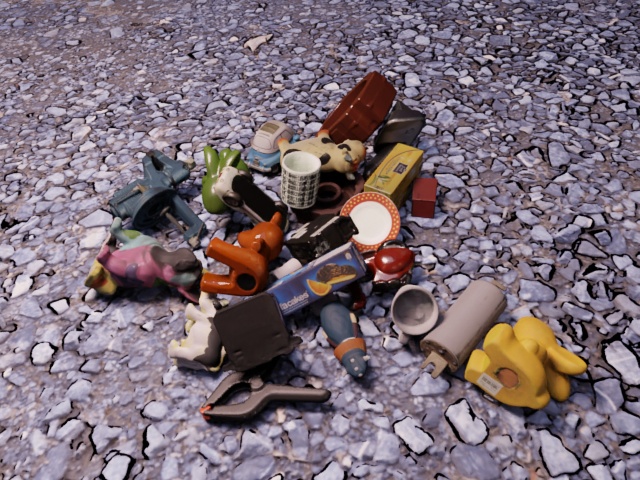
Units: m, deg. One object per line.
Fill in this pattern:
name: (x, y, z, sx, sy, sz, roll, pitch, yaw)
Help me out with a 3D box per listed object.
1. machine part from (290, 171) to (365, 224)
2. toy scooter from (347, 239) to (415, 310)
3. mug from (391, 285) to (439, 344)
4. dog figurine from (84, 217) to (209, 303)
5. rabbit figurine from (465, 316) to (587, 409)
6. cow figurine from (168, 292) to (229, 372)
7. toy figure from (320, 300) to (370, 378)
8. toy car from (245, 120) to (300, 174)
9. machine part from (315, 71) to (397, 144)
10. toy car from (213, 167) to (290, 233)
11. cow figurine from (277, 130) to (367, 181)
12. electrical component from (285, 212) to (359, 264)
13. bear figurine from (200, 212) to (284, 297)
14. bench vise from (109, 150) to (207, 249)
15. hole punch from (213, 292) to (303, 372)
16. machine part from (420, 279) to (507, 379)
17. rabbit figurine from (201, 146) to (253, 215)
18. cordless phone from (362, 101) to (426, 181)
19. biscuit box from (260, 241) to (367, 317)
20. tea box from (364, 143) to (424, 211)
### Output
machine part: (0.016, -0.098, 1.219, 0.179, 0.056, 0.179, -3, 47, 3)
toy scooter: (0.102, 0.072, 1.037, 0.184, 0.075, 0.135, -10, 46, 0)
mug: (0.167, 0.130, 0.966, 0.081, 0.109, 0.107, 12, 7, 8)
dog figurine: (-0.336, 0.064, 1.071, 0.219, 0.191, 0.108, 27, 42, -17)
rabbit figurine: (0.347, 0.187, 0.884, 0.163, 0.121, 0.173, 27, 35, 23)
cow figurine: (-0.202, 0.158, 0.985, 0.098, 0.068, 0.167, 11, 51, 8)
toy figure: (0.048, 0.178, 0.952, 0.058, 0.064, 0.155, 11, 39, -40)
toy car: (-0.118, -0.243, 1.337, 0.109, 0.102, 0.162, 25, 51, 27)
machine part: (0.085, -0.296, 1.306, 0.087, 0.201, 0.201, 38, 49, -16)
toy car: (-0.137, -0.076, 1.129, 0.056, 0.201, 0.073, -6, 55, 42)
cow figurine: (0.008, -0.185, 1.205, 0.195, 0.085, 0.127, -10, 46, -1)
electrical component: (-0.002, -0.003, 1.093, 0.115, 0.058, 0.134, -36, 16, -24)
bear figurine: (-0.141, 0.020, 1.042, 0.132, 0.120, 0.196, 14, 33, -5)
bench vise: (-0.332, -0.081, 1.198, 0.241, 0.128, 0.223, 44, 51, 13)
hole punch: (-0.112, 0.155, 0.927, 0.142, 0.092, 0.115, -21, 90, -5)
machine part: (0.255, 0.149, 0.948, 0.079, 0.079, 0.243, 30, 57, 29)
rabbit figurine: (-0.205, -0.124, 1.175, 0.121, 0.158, 0.170, 6, 27, 1)
cordless phone: (0.158, -0.223, 1.267, 0.089, 0.146, 0.184, 37, 63, 3)
biscuit box: (-0.015, 0.078, 0.988, 0.203, 0.062, 0.059, -29, 7, 14)
tea box: (0.165, -0.127, 1.205, 0.068, 0.098, 0.169, 23, 51, 23)
